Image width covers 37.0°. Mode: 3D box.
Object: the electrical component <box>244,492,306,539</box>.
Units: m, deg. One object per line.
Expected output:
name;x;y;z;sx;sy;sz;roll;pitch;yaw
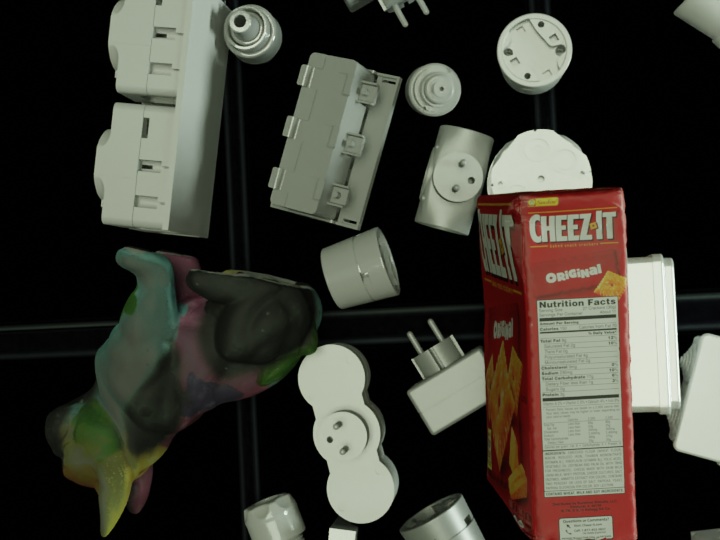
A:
electrical component;-0.062;0.208;0.839;0.043;0.043;0.062;-22;88;6

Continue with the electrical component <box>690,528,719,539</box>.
electrical component;0.301;0.265;0.780;0.089;0.062;0.150;-9;87;7

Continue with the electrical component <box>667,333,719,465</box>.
electrical component;0.282;0.099;0.794;0.100;0.048;0.099;15;90;8

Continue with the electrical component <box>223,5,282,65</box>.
electrical component;-0.087;-0.187;0.843;0.043;0.062;0.043;0;88;8

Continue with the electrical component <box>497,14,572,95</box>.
electrical component;0.133;-0.162;0.821;0.055;0.047;0.055;0;88;8

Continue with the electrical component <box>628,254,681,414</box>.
electrical component;0.195;0.045;0.777;0.056;0.109;0.108;-3;88;10

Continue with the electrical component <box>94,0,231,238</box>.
electrical component;-0.150;-0.122;0.828;0.060;0.105;0.186;6;89;8

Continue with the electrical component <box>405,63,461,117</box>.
electrical component;0.057;-0.137;0.818;0.040;0.078;0.040;0;99;-3

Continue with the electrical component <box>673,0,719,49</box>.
electrical component;0.275;-0.187;0.807;0.065;0.044;0.044;44;94;2

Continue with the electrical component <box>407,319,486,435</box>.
electrical component;0.065;0.075;0.824;0.066;0.047;0.076;-32;85;6

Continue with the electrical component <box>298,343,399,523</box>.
electrical component;-0.010;0.124;0.819;0.052;0.074;0.138;-15;87;7

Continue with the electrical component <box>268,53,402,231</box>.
electrical component;-0.024;-0.100;0.828;0.079;0.063;0.121;16;91;24

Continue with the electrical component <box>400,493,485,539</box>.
electrical component;0.066;0.204;0.818;0.055;0.055;0.047;-31;88;6

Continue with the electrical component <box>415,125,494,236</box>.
electrical component;0.072;-0.069;0.811;0.044;0.079;0.077;15;91;1

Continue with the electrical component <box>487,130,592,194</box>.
electrical component;0.137;-0.066;0.816;0.080;0.051;0.080;0;88;8

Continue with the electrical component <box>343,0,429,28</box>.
electrical component;0.026;-0.226;0.837;0.083;0.047;0.075;-29;86;6

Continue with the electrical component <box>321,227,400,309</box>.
electrical component;0.000;0.000;0.831;0.047;0.055;0.055;-18;86;10
